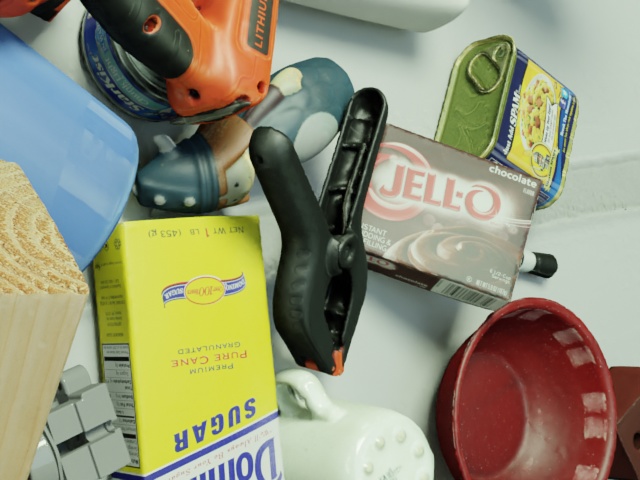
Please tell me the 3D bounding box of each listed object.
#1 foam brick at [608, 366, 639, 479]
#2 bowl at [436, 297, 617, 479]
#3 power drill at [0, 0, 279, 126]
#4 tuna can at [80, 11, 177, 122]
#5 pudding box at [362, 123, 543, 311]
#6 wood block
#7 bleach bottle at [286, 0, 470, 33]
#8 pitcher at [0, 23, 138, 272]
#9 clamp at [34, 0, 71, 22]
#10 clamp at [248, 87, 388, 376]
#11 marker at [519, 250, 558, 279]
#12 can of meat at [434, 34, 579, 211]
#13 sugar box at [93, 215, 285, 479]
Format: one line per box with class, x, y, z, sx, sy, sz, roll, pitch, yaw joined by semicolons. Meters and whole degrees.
foam brick;0.231;0.138;0.807;0.078;0.051;0.053;-38;107;-34
bowl;0.132;0.121;0.731;0.161;0.055;0.162;5;81;-37
power drill;-0.093;-0.155;0.515;0.187;0.057;0.184;34;55;-48
tuna can;-0.089;-0.112;0.605;0.085;0.034;0.086;9;76;-38
pudding box;0.078;-0.014;0.690;0.113;0.039;0.090;20;70;-4
wood block;-0.171;0.076;0.415;0.090;0.090;0.206;1;124;-37
bleach bottle;-0.020;-0.199;0.655;0.250;0.068;0.102;6;76;-34
pitcher;-0.204;-0.059;0.456;0.242;0.145;0.149;36;92;-32
clamp;-0.197;-0.180;0.501;0.036;0.165;0.209;-42;143;9
clamp;-0.004;0.001;0.606;0.120;0.039;0.171;-13;110;-51
marker;0.127;0.011;0.765;0.120;0.020;0.020;12;77;-35
can of meat;0.135;-0.080;0.760;0.083;0.058;0.102;28;69;-34
sugar box;-0.071;0.077;0.589;0.093;0.048;0.176;-5;86;-39
